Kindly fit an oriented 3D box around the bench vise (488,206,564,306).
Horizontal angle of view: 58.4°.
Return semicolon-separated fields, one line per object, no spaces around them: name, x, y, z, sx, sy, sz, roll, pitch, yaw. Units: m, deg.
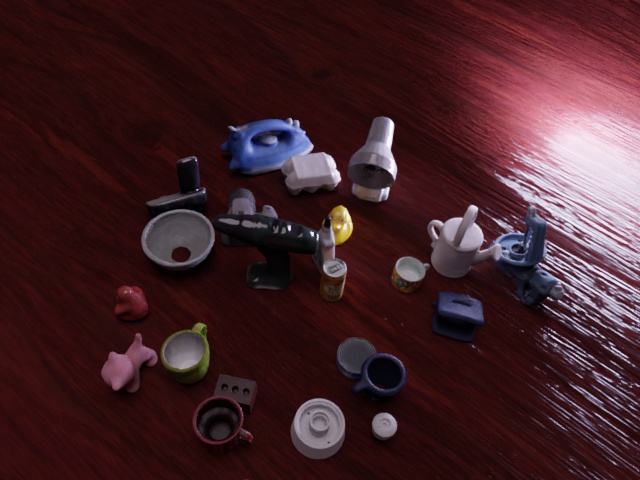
bench vise;0.499;0.033;1.325;0.207;0.220;0.122;38;58;22

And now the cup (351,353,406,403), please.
cup;0.112;0.295;1.159;0.118;0.095;0.091;-22;57;-21

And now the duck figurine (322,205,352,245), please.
duck figurine;0.046;-0.050;1.427;0.077;0.086;0.104;16;52;7

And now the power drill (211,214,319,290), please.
power drill;-0.120;0.024;1.274;0.229;0.208;0.075;3;52;-4

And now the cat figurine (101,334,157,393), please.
cat figurine;-0.383;0.245;1.131;0.067;0.118;0.128;18;53;9

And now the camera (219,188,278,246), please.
camera;-0.176;-0.067;1.407;0.143;0.101;0.136;-2;52;-7

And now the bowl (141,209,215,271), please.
bowl;-0.329;0.012;1.346;0.167;0.075;0.167;3;52;-4

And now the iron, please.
iron;-0.135;-0.275;1.548;0.259;0.141;0.118;-16;55;-18

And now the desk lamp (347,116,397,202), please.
desk lamp;0.138;-0.195;1.468;0.118;0.213;0.203;12;52;4

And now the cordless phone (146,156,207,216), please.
cordless phone;-0.350;-0.127;1.382;0.148;0.185;0.094;-21;57;-20

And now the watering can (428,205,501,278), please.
watering can;0.340;-0.002;1.352;0.172;0.194;0.101;12;52;4

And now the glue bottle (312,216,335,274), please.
glue bottle;0.012;0.005;1.325;0.037;0.173;0.078;-15;55;-16

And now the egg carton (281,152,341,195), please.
egg carton;-0.025;-0.177;1.529;0.150;0.069;0.107;-10;54;-13

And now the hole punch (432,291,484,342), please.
hole punch;0.309;0.160;1.288;0.108;0.091;0.101;14;52;5

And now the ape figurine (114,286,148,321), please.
ape figurine;-0.411;0.130;1.234;0.076;0.092;0.078;37;57;21
